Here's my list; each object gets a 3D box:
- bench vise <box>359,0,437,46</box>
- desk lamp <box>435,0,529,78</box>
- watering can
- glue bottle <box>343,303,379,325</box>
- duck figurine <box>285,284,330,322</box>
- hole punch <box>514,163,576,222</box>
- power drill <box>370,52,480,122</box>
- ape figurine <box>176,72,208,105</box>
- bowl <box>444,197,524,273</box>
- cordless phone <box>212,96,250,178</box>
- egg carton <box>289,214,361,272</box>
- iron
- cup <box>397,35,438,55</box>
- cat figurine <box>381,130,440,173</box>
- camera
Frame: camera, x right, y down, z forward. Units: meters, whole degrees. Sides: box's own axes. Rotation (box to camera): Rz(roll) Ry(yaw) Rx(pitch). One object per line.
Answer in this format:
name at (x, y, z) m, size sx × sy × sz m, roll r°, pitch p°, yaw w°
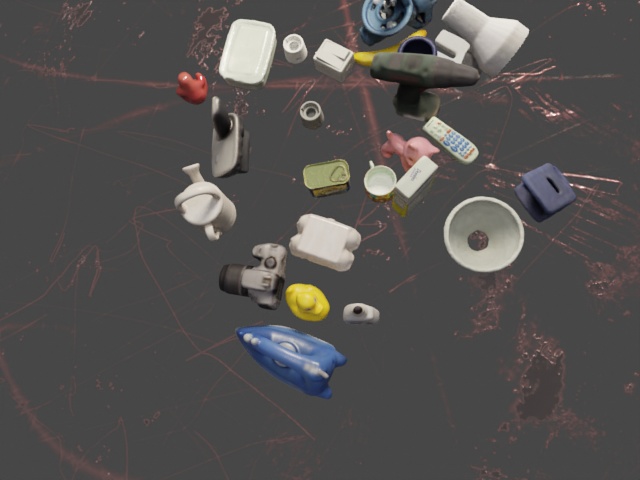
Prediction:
bench vise at (0.179, -0.559, 1.309) m, size 0.207 × 0.220 × 0.121 m, roll -43°, pitch 76°, yaw -4°
desk lamp at (0.338, -0.431, 1.267) m, size 0.203 × 0.213 × 0.118 m, roll 33°, pitch 83°, yaw 12°
watering can at (-0.262, -0.083, 1.264) m, size 0.101 × 0.194 × 0.172 m, roll -40°, pitch 76°, yaw -3°
glue bottle at (0.083, 0.152, 1.185) m, size 0.078 × 0.173 × 0.037 m, roll 3°, pitch 78°, yaw 7°
duck figurine at (-0.031, 0.133, 1.247) m, size 0.104 × 0.086 × 0.077 m, roll 32°, pitch 83°, yaw 12°
hole punch at (0.491, -0.110, 1.241) m, size 0.101 × 0.091 × 0.108 m, roll -33°, pitch 76°, yaw -1°
power drill at (0.225, -0.341, 1.261) m, size 0.229 × 0.208 × 0.076 m, roll 15°, pitch 80°, yaw 10°
ape figurine at (-0.315, -0.375, 1.388) m, size 0.078 × 0.092 × 0.076 m, roll -21°, pitch 76°, yaw 2°
bowl at (0.350, -0.005, 1.242) m, size 0.167 × 0.075 × 0.167 m, roll -1°, pitch 77°, yaw 6°
cordless phone at (-0.223, -0.231, 1.298) m, size 0.094 × 0.185 × 0.147 m, roll -5°, pitch 77°, yaw 6°
egg carton at (0.012, 0.005, 1.279) m, size 0.150 × 0.069 × 0.107 m, roll 18°, pitch 80°, yaw 10°
iron at (-0.080, 0.238, 1.200) m, size 0.258 × 0.141 × 0.119 m, roll 22°, pitch 81°, yaw 11°
cup at (0.214, -0.405, 1.336) m, size 0.118 × 0.095 × 0.091 m, roll -32°, pitch 76°, yaw -1°
cat figurine at (0.199, -0.205, 1.281) m, size 0.127 × 0.118 × 0.067 m, roll 35°, pitch 83°, yaw 12°
camera at (-0.149, 0.074, 1.265) m, size 0.136 × 0.101 × 0.143 m, roll 7°, pitch 78°, yaw 8°
